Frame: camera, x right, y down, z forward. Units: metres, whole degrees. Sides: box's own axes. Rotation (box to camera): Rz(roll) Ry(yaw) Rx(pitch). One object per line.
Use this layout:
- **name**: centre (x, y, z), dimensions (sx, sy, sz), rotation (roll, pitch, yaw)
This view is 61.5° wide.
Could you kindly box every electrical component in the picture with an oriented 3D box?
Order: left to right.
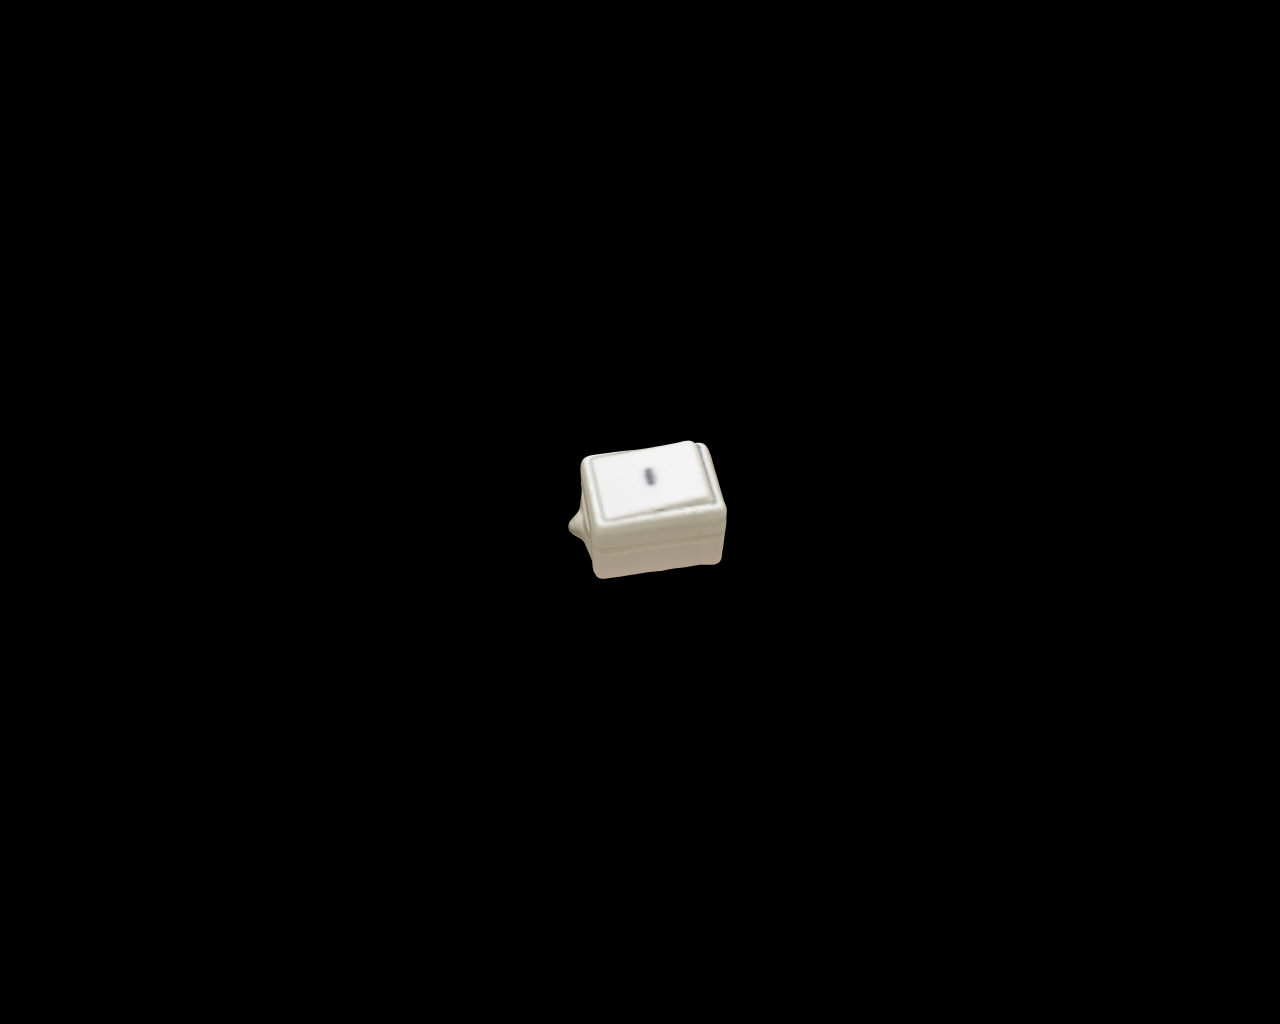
- **electrical component**: centre (0.001, -0.003, 0.650), dimensions (0.096, 0.062, 0.061), rotation (-7, -40, -6)
